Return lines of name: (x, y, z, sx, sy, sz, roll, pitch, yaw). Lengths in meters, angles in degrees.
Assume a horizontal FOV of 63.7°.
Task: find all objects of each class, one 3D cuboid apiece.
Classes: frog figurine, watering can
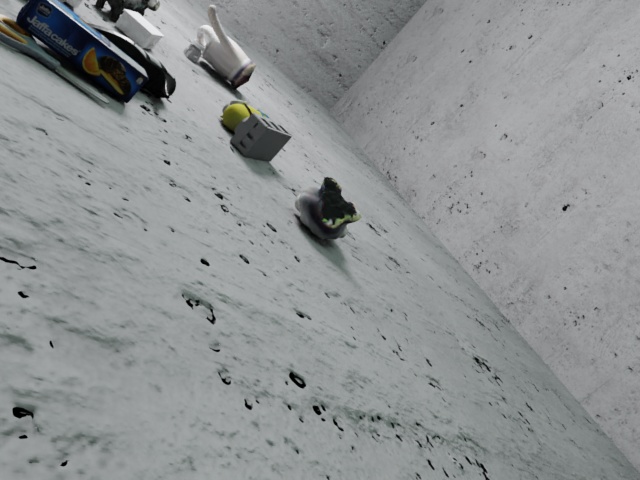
frog figurine: (0.003, -0.058, 1.147, 0.137, 0.124, 0.158, 31, -19, -14)
watering can: (-0.305, -0.608, 1.660, 0.223, 0.105, 0.347, 43, -12, -12)
